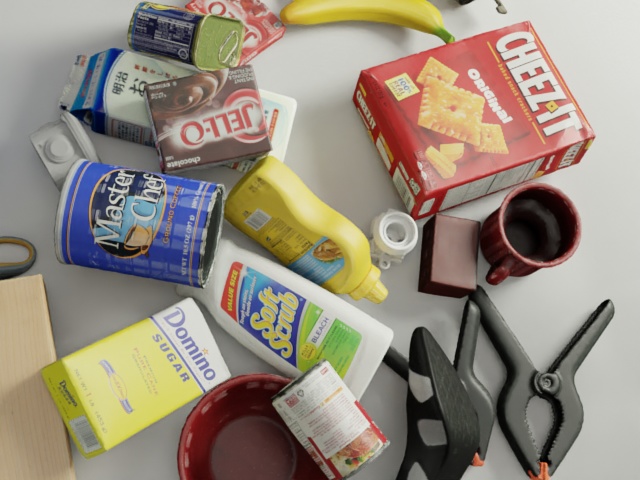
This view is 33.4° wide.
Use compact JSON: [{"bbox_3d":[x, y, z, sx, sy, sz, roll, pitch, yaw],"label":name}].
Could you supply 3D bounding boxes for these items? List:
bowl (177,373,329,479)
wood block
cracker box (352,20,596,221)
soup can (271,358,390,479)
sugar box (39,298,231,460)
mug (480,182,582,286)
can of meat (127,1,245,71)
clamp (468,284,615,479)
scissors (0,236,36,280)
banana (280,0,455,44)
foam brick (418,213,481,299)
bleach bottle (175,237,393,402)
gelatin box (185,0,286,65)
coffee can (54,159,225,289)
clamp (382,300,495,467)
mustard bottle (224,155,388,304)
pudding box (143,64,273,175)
[{"bbox_3d":[-0.062,0.216,1.055,0.162,0.055,0.162,3,75,-11],"label":"bowl"},{"bbox_3d":[-0.289,0.145,1.002,0.090,0.090,0.206,-10,83,-13],"label":"wood block"},{"bbox_3d":[0.166,-0.134,1.165,0.213,0.072,0.164,-19,70,-15],"label":"cracker box"},{"bbox_3d":[0.009,0.172,1.015,0.068,0.068,0.102,-36,85,-17],"label":"soup can"},{"bbox_3d":[-0.169,0.126,1.011,0.175,0.048,0.093,-27,92,-48],"label":"sugar box"},{"bbox_3d":[0.216,0.003,1.147,0.093,0.082,0.117,36,72,-1],"label":"mug"},{"bbox_3d":[-0.138,-0.212,1.107,0.084,0.102,0.057,17,102,19],"label":"can of meat"},{"bbox_3d":[0.245,0.149,1.140,0.164,0.036,0.210,-1,76,-9],"label":"clamp"},{"bbox_3d":[-0.376,0.054,1.055,0.201,0.016,0.096,-18,80,-15],"label":"scissors"},{"bbox_3d":[0.053,-0.256,1.193,0.197,0.037,0.069,5,35,-7],"label":"banana"},{"bbox_3d":[0.138,0.019,1.144,0.051,0.053,0.078,9,74,-9],"label":"foam brick"},{"bbox_3d":[-0.056,0.075,1.085,0.251,0.068,0.102,28,93,4],"label":"bleach bottle"},{"bbox_3d":[-0.094,-0.241,1.175,0.073,0.030,0.089,-40,86,-17],"label":"gelatin box"},{"bbox_3d":[-0.169,-0.015,1.017,0.140,0.103,0.103,10,74,2],"label":"coffee can"},{"bbox_3d":[0.124,0.156,1.116,0.120,0.039,0.171,-12,80,4],"label":"clamp"},{"bbox_3d":[-0.007,0.001,1.095,0.191,0.096,0.058,40,49,-10],"label":"mustard bottle"},{"bbox_3d":[-0.111,-0.118,1.057,0.113,0.039,0.090,-13,86,-11],"label":"pudding box"}]
